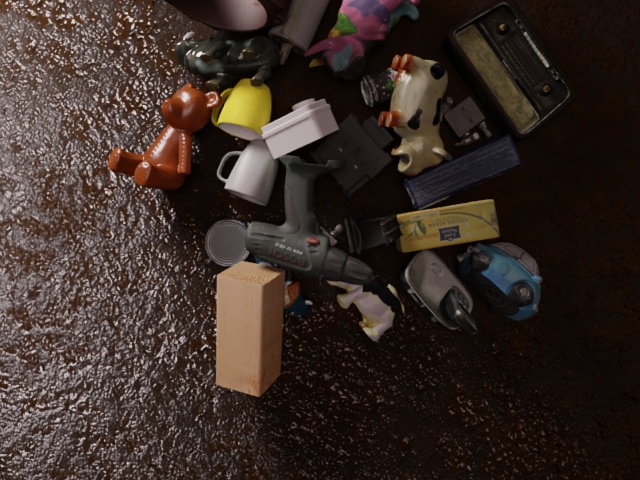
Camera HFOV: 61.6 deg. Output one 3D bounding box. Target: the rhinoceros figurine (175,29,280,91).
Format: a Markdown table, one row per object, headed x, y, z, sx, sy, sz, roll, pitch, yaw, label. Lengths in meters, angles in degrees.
| x | y | z | sx | sy | sz | roll | pitch | yaw | label |
| --- | --- | --- | --- | --- | --- | --- | --- | --- | --- |
| -0.166 | -0.321 | 0.933 | 0.191 | 0.073 | 0.112 | 5 | 54 | 18 | rhinoceros figurine |

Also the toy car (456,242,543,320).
| x | y | z | sx | sy | sz | roll | pitch | yaw | label |
| --- | --- | --- | --- | --- | --- | --- | --- | --- | --- |
| 0.330 | 0.060 | 0.960 | 0.103 | 0.109 | 0.162 | -41 | 79 | -20 | toy car |

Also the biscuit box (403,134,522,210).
| x | y | z | sx | sy | sz | roll | pitch | yaw | label |
| --- | --- | --- | --- | --- | --- | --- | --- | --- | --- |
| 0.255 | -0.120 | 0.965 | 0.203 | 0.059 | 0.062 | -23 | 90 | 3 | biscuit box |

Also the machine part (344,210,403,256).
| x | y | z | sx | sy | sz | roll | pitch | yaw | label |
| --- | --- | --- | --- | --- | --- | --- | --- | --- | --- |
| 0.087 | -0.014 | 0.945 | 0.039 | 0.139 | 0.084 | -4 | 90 | -32 | machine part |

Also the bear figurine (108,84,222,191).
| x | y | z | sx | sy | sz | roll | pitch | yaw | label |
| --- | --- | --- | --- | --- | --- | --- | --- | --- | --- |
| -0.264 | -0.188 | 0.945 | 0.120 | 0.132 | 0.195 | 29 | 101 | 30 | bear figurine |

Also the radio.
| x | y | z | sx | sy | sz | roll | pitch | yaw | label |
| --- | --- | --- | --- | --- | --- | --- | --- | --- | --- |
| 0.333 | -0.299 | 0.946 | 0.131 | 0.073 | 0.229 | -35 | 92 | 4 | radio |

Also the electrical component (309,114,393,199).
| x | y | z | sx | sy | sz | roll | pitch | yaw | label |
| --- | --- | --- | --- | --- | --- | --- | --- | --- | --- |
| 0.064 | -0.157 | 0.971 | 0.134 | 0.058 | 0.115 | -44 | 93 | 4 | electrical component |

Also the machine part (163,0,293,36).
| x | y | z | sx | sy | sz | roll | pitch | yaw | label |
| --- | --- | --- | --- | --- | --- | --- | --- | --- | --- |
| -0.159 | -0.420 | 0.874 | 0.202 | 0.201 | 0.087 | 10 | 85 | 46 | machine part |

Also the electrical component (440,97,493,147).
| x | y | z | sx | sy | sz | roll | pitch | yaw | label |
| --- | --- | --- | --- | --- | --- | --- | --- | --- | --- |
| 0.257 | -0.214 | 0.968 | 0.078 | 0.045 | 0.102 | -30 | 92 | 4 | electrical component |

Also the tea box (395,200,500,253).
| x | y | z | sx | sy | sz | roll | pitch | yaw | label |
| --- | --- | --- | --- | --- | --- | --- | --- | --- | --- |
| 0.218 | -0.025 | 0.953 | 0.170 | 0.098 | 0.068 | -10 | 92 | 4 | tea box |

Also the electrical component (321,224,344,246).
| x | y | z | sx | sy | sz | roll | pitch | yaw | label |
| --- | --- | --- | --- | --- | --- | --- | --- | --- | --- |
| -0.002 | -0.003 | 0.998 | 0.063 | 0.021 | 0.094 | 43 | 94 | 0 | electrical component |

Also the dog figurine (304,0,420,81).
| x | y | z | sx | sy | sz | roll | pitch | yaw | label |
| --- | --- | --- | --- | --- | --- | --- | --- | --- | --- |
| 0.056 | -0.390 | 0.936 | 0.219 | 0.108 | 0.191 | -33 | 92 | 6 | dog figurine |

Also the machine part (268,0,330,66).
| x | y | z | sx | sy | sz | roll | pitch | yaw | label |
| --- | --- | --- | --- | --- | --- | --- | --- | --- | --- |
| -0.024 | -0.422 | 0.950 | 0.079 | 0.079 | 0.243 | 24 | 94 | 0 | machine part |

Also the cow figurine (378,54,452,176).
| x | y | z | sx | sy | sz | roll | pitch | yaw | label |
| --- | --- | --- | --- | --- | --- | --- | --- | --- | --- |
| 0.170 | -0.205 | 0.915 | 0.127 | 0.085 | 0.194 | 9 | 99 | -11 | cow figurine |

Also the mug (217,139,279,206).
| x | y | z | sx | sy | sz | roll | pitch | yaw | label |
| --- | --- | --- | --- | --- | --- | --- | --- | --- | --- |
| -0.125 | -0.128 | 0.973 | 0.110 | 0.080 | 0.107 | 22 | 85 | 15 | mug |

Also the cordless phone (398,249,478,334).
| x | y | z | sx | sy | sz | roll | pitch | yaw | label |
| --- | --- | --- | --- | --- | --- | --- | --- | --- | --- |
| 0.204 | 0.094 | 0.917 | 0.089 | 0.184 | 0.146 | -40 | 92 | 8 | cordless phone |

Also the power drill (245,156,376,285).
| x | y | z | sx | sy | sz | roll | pitch | yaw | label |
| --- | --- | --- | --- | --- | --- | --- | --- | --- | --- |
| -0.006 | -0.037 | 0.922 | 0.232 | 0.086 | 0.207 | 9 | 102 | 5 | power drill |

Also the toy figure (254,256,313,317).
| x | y | z | sx | sy | sz | roll | pitch | yaw | label |
| --- | --- | --- | --- | --- | --- | --- | --- | --- | --- |
| -0.071 | 0.076 | 0.987 | 0.058 | 0.064 | 0.154 | -27 | 88 | -20 | toy figure |

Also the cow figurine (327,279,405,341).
| x | y | z | sx | sy | sz | roll | pitch | yaw | label |
| --- | --- | --- | --- | --- | --- | --- | --- | --- | --- |
| 0.077 | 0.091 | 0.978 | 0.098 | 0.068 | 0.167 | -39 | 94 | -2 | cow figurine |
